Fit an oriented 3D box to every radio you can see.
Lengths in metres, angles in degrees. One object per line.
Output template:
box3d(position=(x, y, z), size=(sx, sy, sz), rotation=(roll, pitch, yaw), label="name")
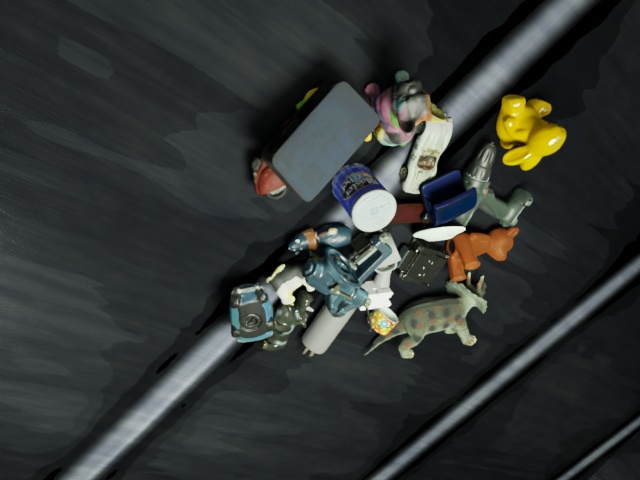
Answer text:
box3d(position=(-0.001, -0.203, 1.076), size=(0.229, 0.073, 0.131), rotation=(-50, 122, -3), label="radio")

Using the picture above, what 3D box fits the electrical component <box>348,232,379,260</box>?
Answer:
box3d(position=(0.102, 0.010, 1.331), size=(0.094, 0.063, 0.021), rotation=(-40, 126, 4), label="electrical component")

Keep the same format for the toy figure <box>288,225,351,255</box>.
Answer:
box3d(position=(-0.002, -0.002, 1.290), size=(0.154, 0.058, 0.064), rotation=(-7, 119, -11), label="toy figure")

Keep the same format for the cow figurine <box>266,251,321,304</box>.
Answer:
box3d(position=(-0.047, 0.078, 1.322), size=(0.167, 0.068, 0.098), rotation=(-32, 121, 0), label="cow figurine")

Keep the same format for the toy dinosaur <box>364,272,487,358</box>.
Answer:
box3d(position=(0.312, 0.217, 1.523), size=(0.405, 0.131, 0.192), rotation=(-15, 114, -5), label="toy dinosaur")

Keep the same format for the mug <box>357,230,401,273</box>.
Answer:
box3d(position=(0.145, 0.040, 1.364), size=(0.107, 0.081, 0.109), rotation=(-20, 128, 7), label="mug")

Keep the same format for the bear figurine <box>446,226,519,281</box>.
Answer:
box3d(position=(0.442, 0.032, 1.442), size=(0.196, 0.132, 0.120), rotation=(0, 153, -16), label="bear figurine")

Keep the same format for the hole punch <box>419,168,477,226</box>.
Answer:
box3d(position=(0.307, -0.087, 1.263), size=(0.142, 0.092, 0.115), rotation=(-28, 132, -1), label="hole punch")

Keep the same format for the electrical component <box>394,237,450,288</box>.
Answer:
box3d(position=(0.262, 0.058, 1.429), size=(0.134, 0.058, 0.114), rotation=(16, 113, -29), label="electrical component")

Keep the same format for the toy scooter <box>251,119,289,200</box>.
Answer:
box3d(position=(-0.075, -0.176, 1.137), size=(0.184, 0.075, 0.135), rotation=(-33, 127, -1), label="toy scooter")

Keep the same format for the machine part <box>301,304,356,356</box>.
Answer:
box3d(position=(0.024, 0.218, 1.433), size=(0.079, 0.079, 0.243), rotation=(21, 113, -31), label="machine part")

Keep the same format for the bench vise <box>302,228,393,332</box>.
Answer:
box3d(position=(0.086, 0.077, 1.259), size=(0.223, 0.129, 0.240), rotation=(38, 110, -25), label="bench vise")

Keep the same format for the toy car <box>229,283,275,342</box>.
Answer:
box3d(position=(-0.173, 0.162, 1.304), size=(0.109, 0.103, 0.161), rotation=(-12, 121, -10), label="toy car")

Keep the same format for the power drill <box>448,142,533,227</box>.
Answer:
box3d(position=(0.439, -0.120, 1.365), size=(0.207, 0.086, 0.232), rotation=(11, 119, -31), label="power drill")

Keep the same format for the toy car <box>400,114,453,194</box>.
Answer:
box3d(position=(0.248, -0.200, 1.253), size=(0.073, 0.056, 0.201), rotation=(4, 121, -23), label="toy car")

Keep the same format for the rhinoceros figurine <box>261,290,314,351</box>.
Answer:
box3d(position=(-0.085, 0.211, 1.389), size=(0.112, 0.073, 0.190), rotation=(19, 114, -29), label="rhinoceros figurine")

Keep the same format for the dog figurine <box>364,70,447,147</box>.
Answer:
box3d(position=(0.175, -0.248, 1.093), size=(0.108, 0.219, 0.191), rotation=(-18, 126, -5), label="dog figurine")

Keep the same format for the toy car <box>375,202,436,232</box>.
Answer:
box3d(position=(0.211, -0.068, 1.329), size=(0.202, 0.053, 0.089), rotation=(-5, 103, -19), label="toy car")

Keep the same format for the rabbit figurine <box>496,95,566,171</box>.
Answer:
box3d(position=(0.485, -0.243, 1.242), size=(0.122, 0.173, 0.162), rotation=(11, 113, -31), label="rabbit figurine")
